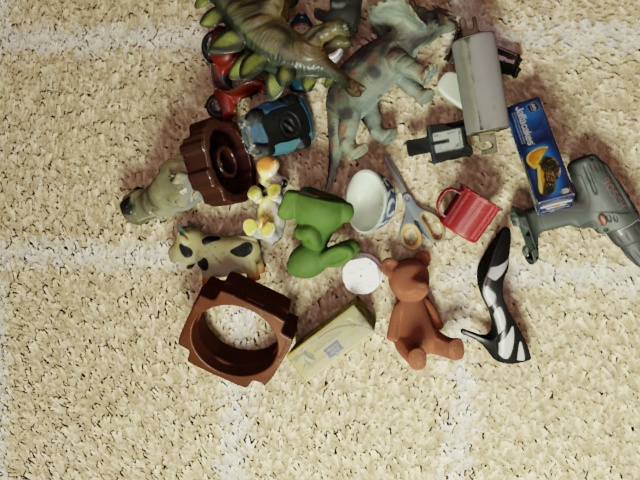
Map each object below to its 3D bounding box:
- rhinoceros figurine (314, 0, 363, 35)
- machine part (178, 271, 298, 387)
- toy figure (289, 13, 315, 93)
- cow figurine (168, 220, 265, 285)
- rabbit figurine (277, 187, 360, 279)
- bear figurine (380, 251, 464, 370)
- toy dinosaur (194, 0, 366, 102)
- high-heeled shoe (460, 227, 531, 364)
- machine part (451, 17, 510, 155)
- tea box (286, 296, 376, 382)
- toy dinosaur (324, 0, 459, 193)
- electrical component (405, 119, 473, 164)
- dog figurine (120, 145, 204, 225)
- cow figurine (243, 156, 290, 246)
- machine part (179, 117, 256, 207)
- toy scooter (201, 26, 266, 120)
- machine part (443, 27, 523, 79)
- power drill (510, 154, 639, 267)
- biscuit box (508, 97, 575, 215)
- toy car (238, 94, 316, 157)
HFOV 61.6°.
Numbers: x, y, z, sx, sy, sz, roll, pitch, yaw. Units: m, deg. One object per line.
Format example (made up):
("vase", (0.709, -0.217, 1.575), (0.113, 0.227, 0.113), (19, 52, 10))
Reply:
("rhinoceros figurine", (0.054, -0.477, 0.983), (0.112, 0.073, 0.190), (25, 107, 47))
("machine part", (-0.158, 0.175, 1.053), (0.201, 0.087, 0.201), (26, 116, -6))
("toy figure", (-0.035, -0.365, 1.041), (0.064, 0.058, 0.154), (-2, 94, -30))
("cow figurine", (-0.215, 0.023, 1.084), (0.195, 0.085, 0.127), (-4, 100, 11))
("rabbit figurine", (-0.002, -0.003, 1.030), (0.159, 0.121, 0.170), (17, 106, 12))
("bear figurine", (0.188, 0.125, 1.013), (0.120, 0.132, 0.195), (-6, 99, -19))
("toy dinosaur", (-0.107, -0.379, 0.960), (0.472, 0.105, 0.198), (42, 87, 17))
("high-heeled shoe", (0.361, 0.110, 1.007), (0.145, 0.086, 0.248), (18, 101, 3))
("machine part", (0.286, -0.273, 0.953), (0.079, 0.079, 0.243), (-11, 93, 9))
("tea box", (0.025, 0.192, 1.054), (0.169, 0.098, 0.068), (-40, 88, 11))
("toy dinosaur", (0.089, -0.285, 1.003), (0.405, 0.131, 0.192), (-43, 70, 17))
("electrical component", (0.224, -0.181, 1.018), (0.119, 0.048, 0.074), (-14, 91, 10))
("dog figurine", (-0.320, -0.086, 1.052), (0.191, 0.172, 0.121), (-26, 80, 3))
("cow figurine", (-0.096, -0.077, 1.061), (0.068, 0.098, 0.167), (3, 78, 18))
("machine part", (-0.189, -0.146, 1.024), (0.056, 0.179, 0.179), (-11, 93, 26))
("toy scooter", (-0.160, -0.326, 1.041), (0.135, 0.075, 0.183), (2, 96, 29))
("machine part", (0.309, -0.342, 0.998), (0.139, 0.039, 0.084), (25, 93, 8))
("power drill", (0.470, -0.025, 0.978), (0.207, 0.086, 0.232), (-22, 89, 14))
("biscuit box", (0.387, -0.150, 0.951), (0.063, 0.059, 0.202), (-17, 67, 17))
("toy car", (-0.094, -0.210, 1.033), (0.103, 0.162, 0.109), (-4, 111, 53))
